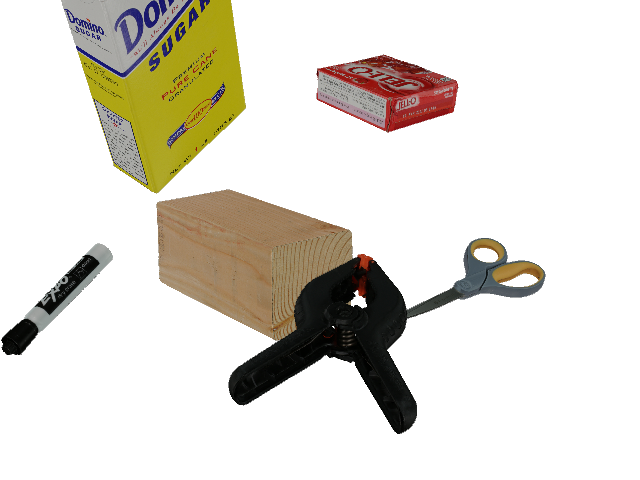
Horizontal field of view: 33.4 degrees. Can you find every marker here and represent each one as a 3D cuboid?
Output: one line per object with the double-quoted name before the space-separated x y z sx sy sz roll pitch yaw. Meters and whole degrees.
"marker" -0.204 0.046 0.829 0.020 0.020 0.121 0 37 36

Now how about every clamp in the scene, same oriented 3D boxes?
"clamp" 0.024 0.068 0.725 0.120 0.039 0.171 19 38 13

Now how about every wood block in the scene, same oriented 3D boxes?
"wood block" -0.068 0.018 1.030 0.090 0.090 0.206 -12 20 -36

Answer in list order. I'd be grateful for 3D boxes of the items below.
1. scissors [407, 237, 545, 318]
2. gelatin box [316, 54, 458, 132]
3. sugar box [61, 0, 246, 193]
"scissors" 0.142 0.037 1.097 0.201 0.016 0.096 -7 41 -29
"gelatin box" 0.052 -0.119 0.845 0.073 0.030 0.089 -19 33 -35
"sugar box" -0.094 -0.115 0.630 0.048 0.093 0.176 34 -25 18
